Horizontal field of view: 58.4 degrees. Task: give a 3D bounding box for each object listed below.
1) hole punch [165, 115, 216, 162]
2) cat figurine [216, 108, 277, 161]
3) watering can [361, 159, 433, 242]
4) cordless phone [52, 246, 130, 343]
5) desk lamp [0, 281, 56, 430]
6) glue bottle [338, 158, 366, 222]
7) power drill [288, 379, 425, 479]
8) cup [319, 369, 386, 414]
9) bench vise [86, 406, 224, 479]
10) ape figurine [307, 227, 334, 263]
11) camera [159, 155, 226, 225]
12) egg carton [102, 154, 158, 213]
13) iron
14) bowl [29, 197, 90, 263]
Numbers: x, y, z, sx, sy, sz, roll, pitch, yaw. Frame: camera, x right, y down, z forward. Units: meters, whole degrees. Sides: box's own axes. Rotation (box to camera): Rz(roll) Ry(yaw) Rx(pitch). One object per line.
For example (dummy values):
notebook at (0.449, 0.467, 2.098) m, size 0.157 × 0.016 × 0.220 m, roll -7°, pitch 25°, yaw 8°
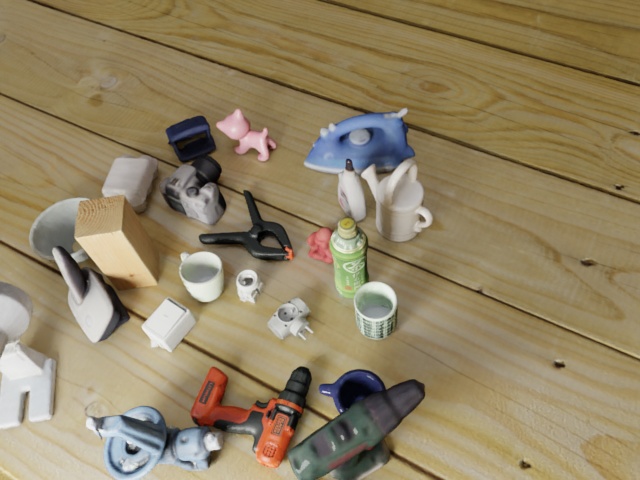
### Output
hole punch at (-0.322, -0.261, 1.396) m, size 0.109 × 0.091 × 0.101 m, roll -24°, pitch 58°, yaw -10°
cat figurine at (-0.176, -0.259, 1.365) m, size 0.127 × 0.118 × 0.067 m, roll 15°, pitch 60°, yaw 15°
watering can at (0.157, -0.092, 1.177) m, size 0.172 × 0.194 × 0.101 m, roll 17°, pitch 60°, yaw 16°
cordless phone at (-0.460, 0.103, 1.114) m, size 0.094 × 0.185 × 0.147 m, roll -38°, pitch 61°, yaw -18°
desk lamp at (-0.570, 0.207, 1.039) m, size 0.118 × 0.214 × 0.203 m, roll -13°, pitch 57°, yaw -3°
glue bottle at (0.064, -0.114, 1.213) m, size 0.037 × 0.173 × 0.078 m, roll -29°, pitch 59°, yaw -13°
power drill at (0.063, 0.315, 0.911) m, size 0.230 × 0.209 × 0.075 m, roll -28°, pitch 58°, yaw -12°
cup at (0.057, 0.282, 1.001) m, size 0.117 × 0.095 × 0.092 m, roll 8°, pitch 58°, yaw 10°
bench vise at (-0.272, 0.314, 0.936) m, size 0.207 × 0.220 × 0.121 m, roll -18°, pitch 57°, yaw -6°
ape figurine at (0.011, 0.004, 1.190) m, size 0.076 × 0.092 × 0.077 m, roll -23°, pitch 57°, yaw -9°
camera at (-0.273, -0.128, 1.298) m, size 0.143 × 0.101 × 0.137 m, roll 24°, pitch 62°, yaw 19°
egg carton at (-0.441, -0.134, 1.337) m, size 0.107 × 0.069 × 0.150 m, roll 3°, pitch 57°, yaw 7°
iron at (0.084, -0.233, 1.309) m, size 0.258 × 0.141 × 0.118 m, roll -9°, pitch 56°, yaw 0°
bowl at (-0.540, -0.009, 1.261) m, size 0.167 × 0.075 × 0.167 m, roll -2°, pitch 57°, yaw 4°
